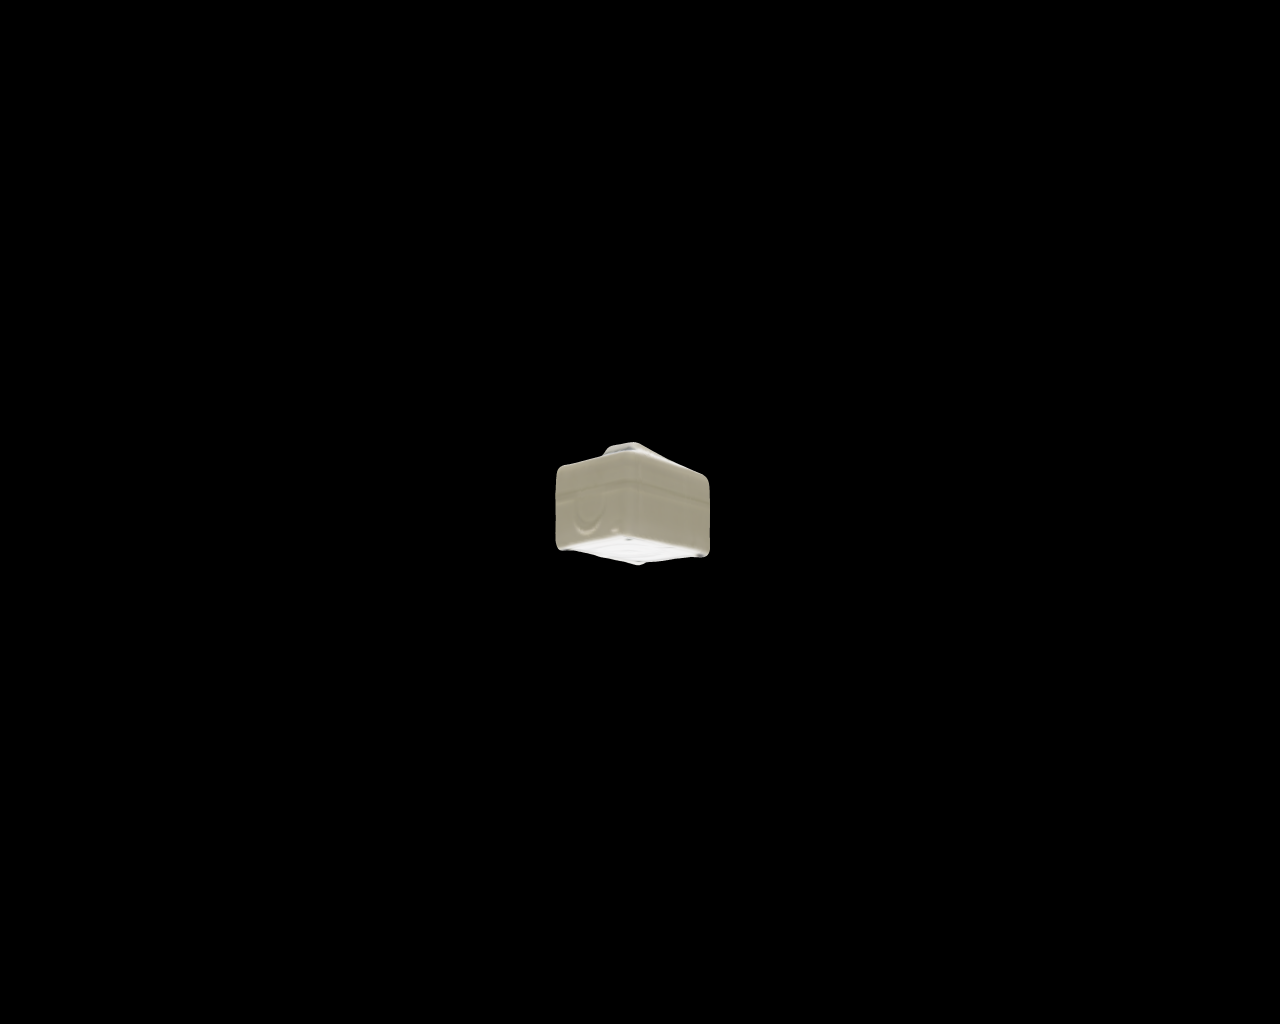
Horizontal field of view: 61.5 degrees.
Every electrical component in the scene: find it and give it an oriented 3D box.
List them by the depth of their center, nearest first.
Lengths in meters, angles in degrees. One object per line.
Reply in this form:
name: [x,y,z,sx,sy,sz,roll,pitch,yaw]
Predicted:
electrical component: [0.001,-0.003,0.650,0.061,0.061,0.096,-11,-17,38]
